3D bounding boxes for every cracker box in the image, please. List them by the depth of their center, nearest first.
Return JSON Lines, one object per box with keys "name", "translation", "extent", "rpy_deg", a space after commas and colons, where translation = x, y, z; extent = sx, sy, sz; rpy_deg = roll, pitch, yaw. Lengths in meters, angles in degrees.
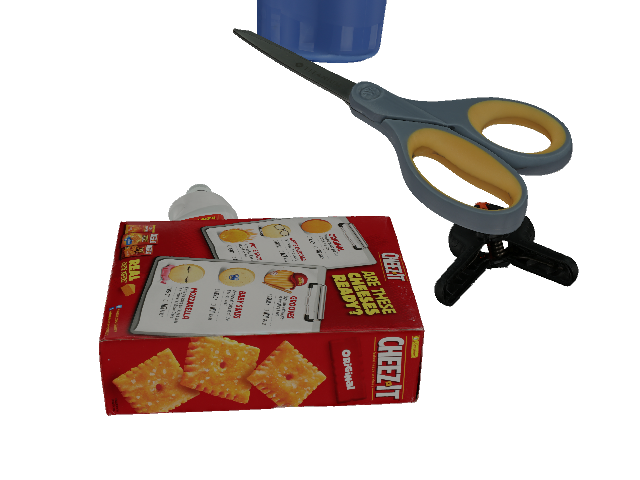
{"name": "cracker box", "translation": [-0.045, 0.050, 0.775], "extent": [0.213, 0.072, 0.164], "rpy_deg": [-1, 29, -5]}

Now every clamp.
{"name": "clamp", "translation": [0.167, 0.007, 0.960], "extent": [0.120, 0.039, 0.171], "rpy_deg": [-1, 27, 11]}

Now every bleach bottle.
{"name": "bleach bottle", "translation": [-0.133, 0.022, 1.113], "extent": [0.102, 0.068, 0.251], "rpy_deg": [-6, 37, -3]}

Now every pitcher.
{"name": "pitcher", "translation": [0.012, -0.273, 0.883], "extent": [0.145, 0.243, 0.149], "rpy_deg": [7, 19, 9]}

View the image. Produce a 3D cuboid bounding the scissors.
{"name": "scissors", "translation": [0.045, -0.073, 0.546], "extent": [0.096, 0.016, 0.202], "rpy_deg": [-24, 50, -23]}
